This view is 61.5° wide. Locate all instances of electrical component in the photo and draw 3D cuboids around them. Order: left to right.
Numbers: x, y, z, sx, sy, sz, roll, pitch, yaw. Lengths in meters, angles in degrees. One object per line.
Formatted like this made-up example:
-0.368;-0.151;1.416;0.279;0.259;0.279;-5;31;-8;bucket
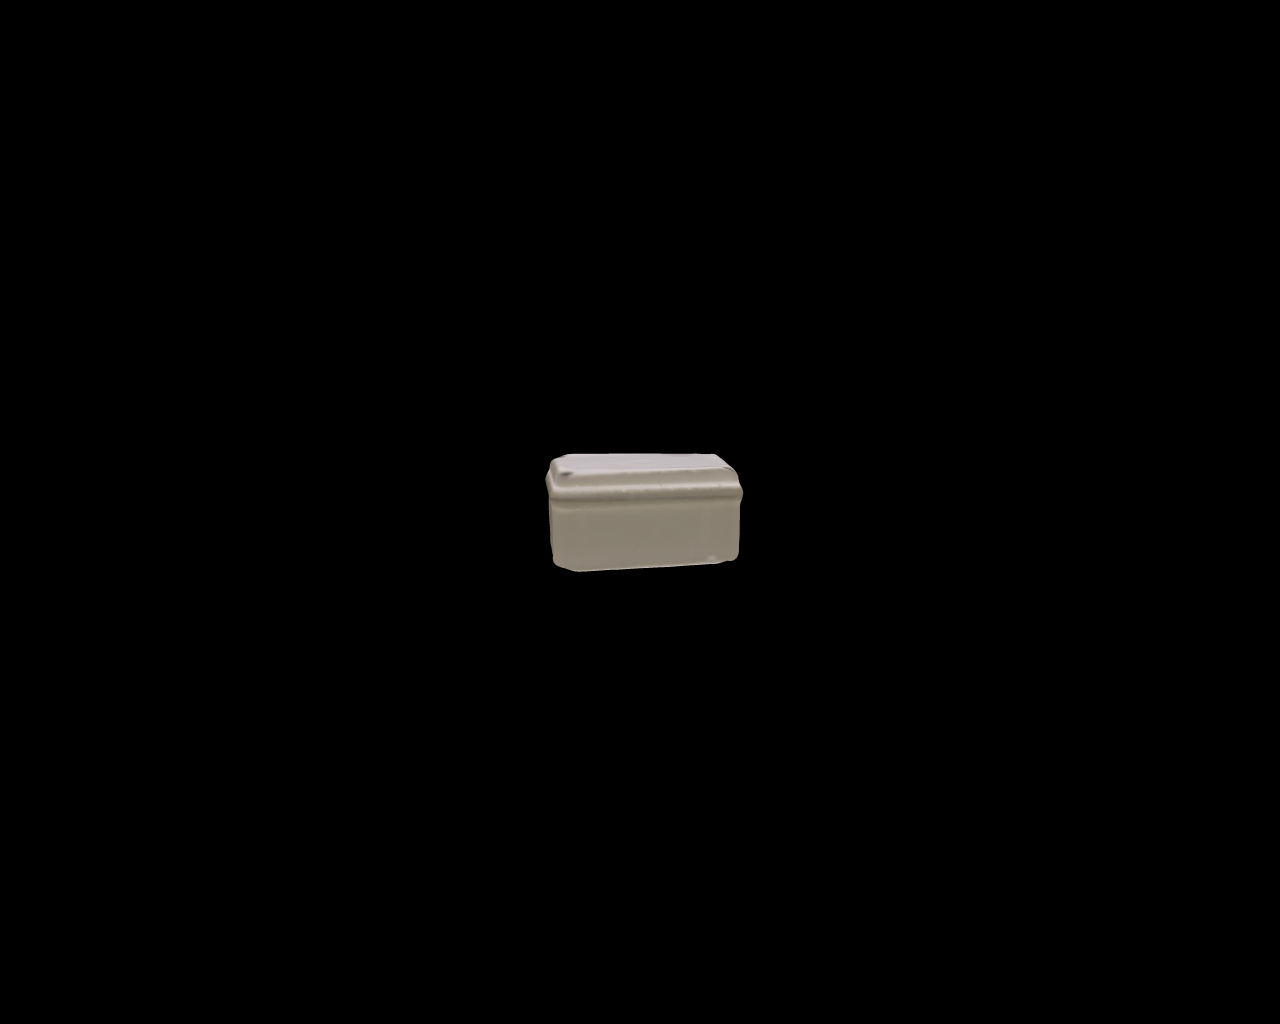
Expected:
0.001;-0.003;0.650;0.113;0.057;0.078;-1;12;-7;electrical component
